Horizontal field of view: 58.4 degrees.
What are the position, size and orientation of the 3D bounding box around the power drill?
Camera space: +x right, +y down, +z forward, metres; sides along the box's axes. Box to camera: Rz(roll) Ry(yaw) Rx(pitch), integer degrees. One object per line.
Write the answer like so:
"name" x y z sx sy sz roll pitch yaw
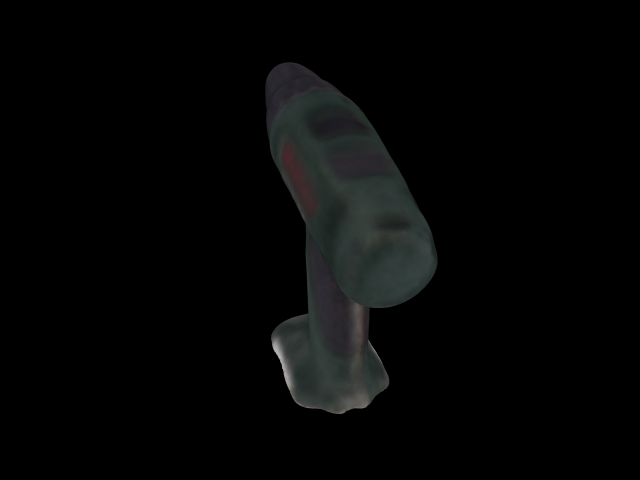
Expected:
"power drill" 0.004 0.001 0.400 0.076 0.208 0.229 -9 30 -16
